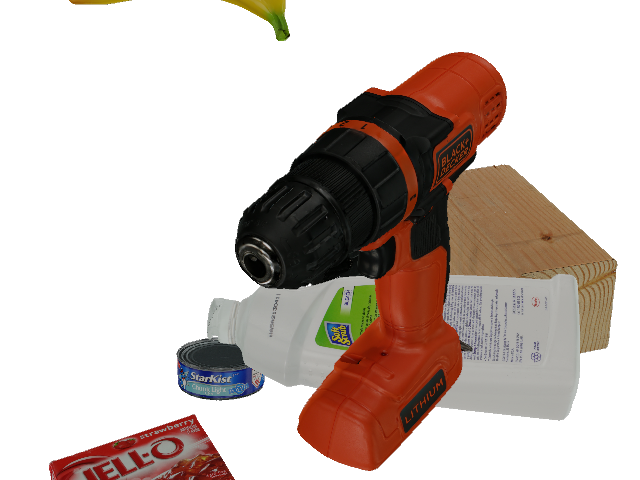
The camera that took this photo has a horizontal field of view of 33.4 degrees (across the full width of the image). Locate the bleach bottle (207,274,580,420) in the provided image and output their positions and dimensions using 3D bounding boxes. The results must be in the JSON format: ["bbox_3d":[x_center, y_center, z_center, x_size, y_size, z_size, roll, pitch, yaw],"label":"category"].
[{"bbox_3d":[0.049,0.062,0.743,0.251,0.102,0.068,6,-41,5],"label":"bleach bottle"}]

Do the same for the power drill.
[{"bbox_3d":[0.026,0.020,0.515,0.057,0.188,0.184,25,43,27],"label":"power drill"}]

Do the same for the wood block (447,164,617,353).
[{"bbox_3d":[0.173,0.014,0.967,0.090,0.090,0.206,-9,28,-13],"label":"wood block"}]

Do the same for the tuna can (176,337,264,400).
[{"bbox_3d":[-0.097,0.124,1.037,0.086,0.034,0.086,1,15,0],"label":"tuna can"}]

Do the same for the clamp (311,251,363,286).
[{"bbox_3d":[0.048,0.019,1.224,0.120,0.039,0.171,-6,35,29],"label":"clamp"}]

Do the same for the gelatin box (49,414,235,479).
[{"bbox_3d":[-0.097,0.137,0.586,0.089,0.030,0.073,-15,28,-20],"label":"gelatin box"}]

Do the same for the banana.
[{"bbox_3d":[-0.109,-0.208,0.867,0.198,0.069,0.037,11,-41,16],"label":"banana"}]
